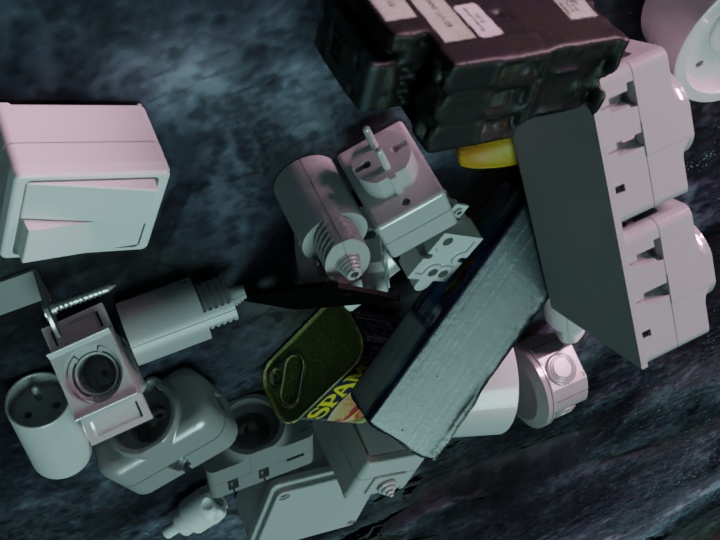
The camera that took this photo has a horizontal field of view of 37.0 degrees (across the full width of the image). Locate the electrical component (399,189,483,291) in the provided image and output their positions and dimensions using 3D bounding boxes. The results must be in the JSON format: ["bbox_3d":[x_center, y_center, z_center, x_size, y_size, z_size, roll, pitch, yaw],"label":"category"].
[{"bbox_3d":[0.046,-0.028,0.729,0.048,0.055,0.066,6,135,-41],"label":"electrical component"}]

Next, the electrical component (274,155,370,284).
[{"bbox_3d":[-0.019,-0.027,0.661,0.043,0.081,0.043,-19,146,-13],"label":"electrical component"}]

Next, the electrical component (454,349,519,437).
[{"bbox_3d":[0.075,0.083,0.863,0.060,0.108,0.108,-7,142,-19],"label":"electrical component"}]

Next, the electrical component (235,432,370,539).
[{"bbox_3d":[-0.047,0.192,0.968,0.109,0.056,0.108,-9,143,-27],"label":"electrical component"}]

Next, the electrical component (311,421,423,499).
[{"bbox_3d":[0.011,0.145,0.907,0.062,0.096,0.061,-4,140,-33],"label":"electrical component"}]

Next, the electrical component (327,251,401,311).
[{"bbox_3d":[0.000,0.000,0.752,0.046,0.040,0.040,-36,147,4],"label":"electrical component"}]

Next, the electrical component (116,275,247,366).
[{"bbox_3d":[-0.114,0.028,0.704,0.081,0.043,0.043,-21,147,-11],"label":"electrical component"}]

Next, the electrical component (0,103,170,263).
[{"bbox_3d":[-0.143,-0.045,0.564,0.096,0.061,0.061,-5,141,-31],"label":"electrical component"}]

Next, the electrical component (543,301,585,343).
[{"bbox_3d":[0.179,0.030,0.919,0.043,0.043,0.081,-26,148,-3],"label":"electrical component"}]

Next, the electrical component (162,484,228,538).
[{"bbox_3d":[-0.149,0.217,0.950,0.061,0.035,0.035,-35,147,15],"label":"electrical component"}]

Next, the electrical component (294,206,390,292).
[{"bbox_3d":[-0.012,-0.012,0.709,0.055,0.066,0.048,-8,151,7],"label":"electrical component"}]

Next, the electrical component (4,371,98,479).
[{"bbox_3d":[-0.197,0.102,0.745,0.079,0.044,0.077,-19,146,-14],"label":"electrical component"}]

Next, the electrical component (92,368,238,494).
[{"bbox_3d":[-0.147,0.118,0.794,0.095,0.053,0.059,-30,147,4],"label":"electrical component"}]

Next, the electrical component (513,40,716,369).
[{"bbox_3d":[0.153,-0.049,0.661,0.060,0.105,0.186,-24,116,-13],"label":"electrical component"}]

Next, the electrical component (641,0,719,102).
[{"bbox_3d":[0.227,-0.165,0.667,0.108,0.060,0.108,-19,146,-13],"label":"electrical component"}]

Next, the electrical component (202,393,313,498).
[{"bbox_3d":[-0.087,0.137,0.868,0.089,0.050,0.055,-18,147,-15],"label":"electrical component"}]

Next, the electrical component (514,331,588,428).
[{"bbox_3d":[0.163,0.098,0.969,0.051,0.080,0.080,-20,147,-21],"label":"electrical component"}]

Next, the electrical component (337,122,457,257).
[{"bbox_3d":[0.018,-0.059,0.657,0.047,0.065,0.076,-29,148,2],"label":"electrical component"}]

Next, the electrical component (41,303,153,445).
[{"bbox_3d":[-0.167,0.067,0.693,0.042,0.081,0.064,-24,176,-4],"label":"electrical component"}]
